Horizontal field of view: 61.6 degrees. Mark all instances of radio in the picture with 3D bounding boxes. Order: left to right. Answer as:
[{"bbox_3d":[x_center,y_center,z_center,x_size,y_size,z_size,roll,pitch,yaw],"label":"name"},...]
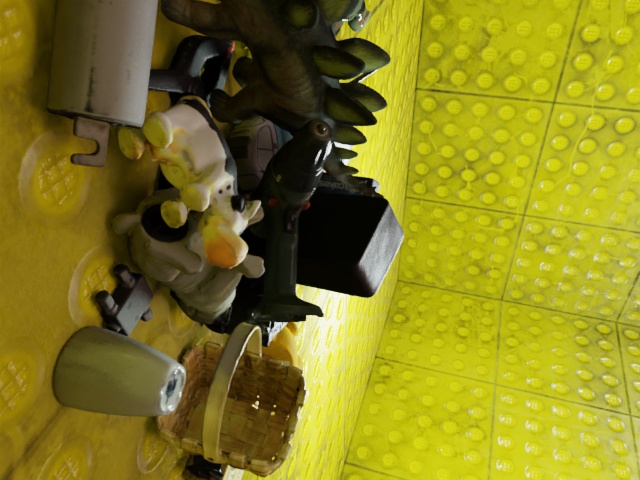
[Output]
[{"bbox_3d":[-0.002,-0.002,0.789,0.131,0.230,0.073,-57,137,-29],"label":"radio"}]

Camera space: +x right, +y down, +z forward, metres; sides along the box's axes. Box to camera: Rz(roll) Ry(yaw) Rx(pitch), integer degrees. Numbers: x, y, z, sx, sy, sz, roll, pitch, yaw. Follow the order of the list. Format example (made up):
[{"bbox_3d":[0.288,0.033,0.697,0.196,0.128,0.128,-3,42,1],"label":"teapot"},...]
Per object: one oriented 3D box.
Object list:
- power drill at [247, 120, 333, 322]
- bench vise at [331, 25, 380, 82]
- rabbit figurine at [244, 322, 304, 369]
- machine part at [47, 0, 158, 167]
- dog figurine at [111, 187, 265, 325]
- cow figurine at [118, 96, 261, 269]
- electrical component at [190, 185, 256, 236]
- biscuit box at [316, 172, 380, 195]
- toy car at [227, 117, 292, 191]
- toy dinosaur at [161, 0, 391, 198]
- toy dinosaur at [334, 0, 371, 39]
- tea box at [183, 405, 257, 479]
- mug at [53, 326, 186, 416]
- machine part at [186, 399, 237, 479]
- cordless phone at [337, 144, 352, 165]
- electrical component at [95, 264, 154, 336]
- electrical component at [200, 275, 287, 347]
[{"bbox_3d":[-0.040,-0.007,0.642,0.232,0.086,0.207,146,-59,-63],"label":"power drill"},{"bbox_3d":[-0.020,-0.264,0.779,0.129,0.224,0.240,-38,168,1],"label":"bench vise"},{"bbox_3d":[-0.097,0.146,0.950,0.173,0.122,0.162,-83,166,-58],"label":"rabbit figurine"},{"bbox_3d":[-0.173,-0.181,0.437,0.079,0.079,0.243,-16,115,-74],"label":"machine part"},{"bbox_3d":[-0.165,0.035,0.630,0.190,0.172,0.121,-49,-154,45],"label":"dog figurine"},{"bbox_3d":[-0.113,-0.057,0.536,0.167,0.068,0.098,62,38,-16],"label":"cow figurine"},{"bbox_3d":[-0.130,-0.039,0.673,0.045,0.102,0.078,-35,126,-61],"label":"electrical component"},{"bbox_3d":[-0.004,-0.085,0.902,0.059,0.203,0.062,-4,103,-74],"label":"biscuit box"},{"bbox_3d":[-0.085,-0.121,0.781,0.103,0.109,0.161,-5,96,-57],"label":"toy car"},{"bbox_3d":[-0.026,-0.176,0.608,0.470,0.199,0.105,58,45,-61],"label":"toy dinosaur"},{"bbox_3d":[0.034,-0.487,0.973,0.192,0.131,0.404,-41,145,-49],"label":"toy dinosaur"},{"bbox_3d":[-0.152,0.327,0.890,0.098,0.068,0.169,79,25,-54],"label":"tea box"},{"bbox_3d":[-0.189,0.141,0.539,0.109,0.107,0.081,66,38,-62],"label":"mug"},{"bbox_3d":[-0.154,0.295,0.828,0.039,0.084,0.139,94,13,-56],"label":"machine part"},{"bbox_3d":[-0.002,-0.164,1.110,0.146,0.089,0.184,81,28,-52],"label":"cordless phone"},{"bbox_3d":[-0.209,0.071,0.582,0.093,0.021,0.063,84,22,-50],"label":"electrical component"},{"bbox_3d":[-0.103,0.095,0.822,0.134,0.115,0.058,-50,152,-63],"label":"electrical component"}]
